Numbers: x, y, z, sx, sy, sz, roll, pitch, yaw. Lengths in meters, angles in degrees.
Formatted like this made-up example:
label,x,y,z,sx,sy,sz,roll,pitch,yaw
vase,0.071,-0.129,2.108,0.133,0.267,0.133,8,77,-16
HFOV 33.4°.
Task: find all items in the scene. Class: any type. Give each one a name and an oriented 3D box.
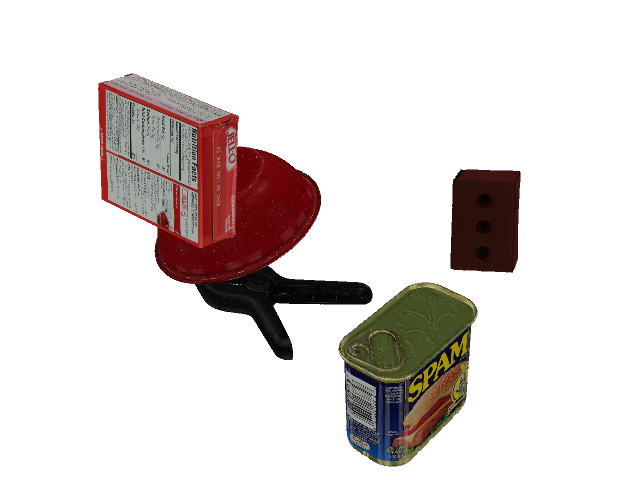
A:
label,x,y,z,sx,sy,sz,roll,pitch,yaw
gelatin box,-0.085,-0.045,0.595,0.089,0.073,0.030,24,34,34
bowl,-0.084,-0.035,0.949,0.162,0.055,0.162,-16,36,12
foam brick,0.137,-0.017,0.883,0.053,0.078,0.051,2,15,14
clamp,-0.068,0.065,1.195,0.210,0.036,0.164,16,29,24
can of meat,0.060,0.092,0.728,0.058,0.084,0.101,25,43,33
